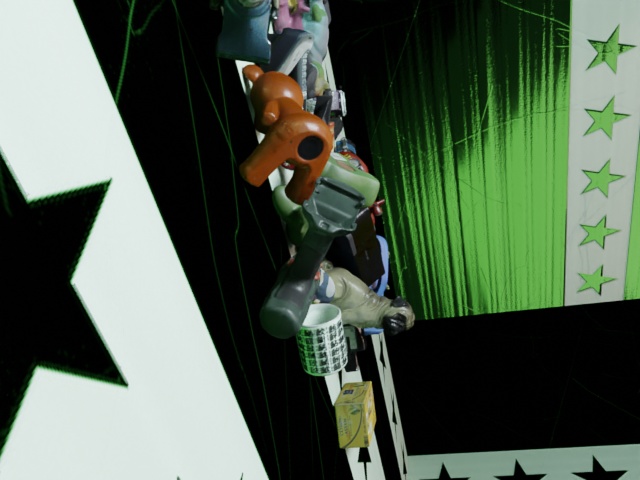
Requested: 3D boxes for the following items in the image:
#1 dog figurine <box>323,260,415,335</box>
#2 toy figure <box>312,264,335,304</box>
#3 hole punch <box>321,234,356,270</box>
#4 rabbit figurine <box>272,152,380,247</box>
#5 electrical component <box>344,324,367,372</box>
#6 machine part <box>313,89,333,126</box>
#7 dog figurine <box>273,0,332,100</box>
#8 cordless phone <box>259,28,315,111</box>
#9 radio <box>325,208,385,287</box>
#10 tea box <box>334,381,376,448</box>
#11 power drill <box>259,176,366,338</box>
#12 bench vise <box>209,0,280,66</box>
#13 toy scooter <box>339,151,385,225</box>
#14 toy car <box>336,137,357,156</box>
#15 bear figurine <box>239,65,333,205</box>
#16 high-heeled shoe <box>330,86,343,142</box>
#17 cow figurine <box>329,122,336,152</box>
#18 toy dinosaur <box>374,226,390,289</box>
[{"bbox_3d":[0.096,0.118,1.134,0.121,0.191,0.172,-74,152,-65],"label":"dog figurine"},{"bbox_3d":[-0.012,0.071,0.962,0.154,0.058,0.064,59,8,-61],"label":"toy figure"},{"bbox_3d":[-0.002,-0.003,1.025,0.116,0.092,0.142,50,-5,26],"label":"hole punch"},{"bbox_3d":[-0.002,-0.053,0.897,0.159,0.121,0.170,-7,130,-59],"label":"rabbit figurine"},{"bbox_3d":[0.070,0.235,1.222,0.048,0.075,0.119,-1,79,-79],"label":"electrical component"},{"bbox_3d":[-0.001,-0.222,0.997,0.139,0.039,0.084,-73,-177,-51],"label":"machine part"},{"bbox_3d":[-0.028,-0.370,1.065,0.191,0.109,0.219,-77,162,-69],"label":"dog figurine"},{"bbox_3d":[-0.053,-0.262,0.922,0.147,0.089,0.184,-67,155,-69],"label":"cordless phone"},{"bbox_3d":[0.058,-0.002,1.165,0.131,0.073,0.229,36,-23,38],"label":"radio"},{"bbox_3d":[0.081,0.384,1.195,0.169,0.068,0.098,7,77,-80],"label":"tea box"},{"bbox_3d":[-0.013,0.014,0.763,0.207,0.086,0.232,-58,-176,35],"label":"power drill"},{"bbox_3d":[-0.086,-0.332,0.628,0.224,0.129,0.240,-85,-177,-76],"label":"bench vise"},{"bbox_3d":[0.086,-0.103,1.146,0.183,0.075,0.135,68,-11,-13],"label":"toy scooter"},{"bbox_3d":[0.049,-0.161,1.309,0.109,0.103,0.161,-94,168,-51],"label":"toy car"},{"bbox_3d":[-0.063,-0.161,0.773,0.120,0.132,0.196,20,23,-40],"label":"bear figurine"},{"bbox_3d":[0.007,-0.279,1.347,0.145,0.086,0.249,121,-9,-57],"label":"high-heeled shoe"},{"bbox_3d":[-0.003,-0.161,1.088,0.195,0.086,0.127,-93,179,-65],"label":"cow figurine"},{"bbox_3d":[0.116,0.000,1.546,0.192,0.131,0.405,88,-5,-64],"label":"toy dinosaur"}]
